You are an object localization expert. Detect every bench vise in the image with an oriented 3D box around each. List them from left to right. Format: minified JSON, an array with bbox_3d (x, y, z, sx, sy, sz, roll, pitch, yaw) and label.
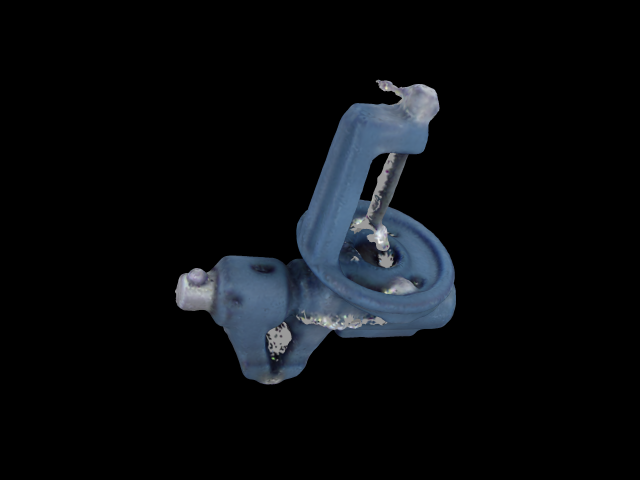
[{"bbox_3d":[0.010,0.008,0.392,0.208,0.220,0.121,-23,47,-23],"label":"bench vise"}]
